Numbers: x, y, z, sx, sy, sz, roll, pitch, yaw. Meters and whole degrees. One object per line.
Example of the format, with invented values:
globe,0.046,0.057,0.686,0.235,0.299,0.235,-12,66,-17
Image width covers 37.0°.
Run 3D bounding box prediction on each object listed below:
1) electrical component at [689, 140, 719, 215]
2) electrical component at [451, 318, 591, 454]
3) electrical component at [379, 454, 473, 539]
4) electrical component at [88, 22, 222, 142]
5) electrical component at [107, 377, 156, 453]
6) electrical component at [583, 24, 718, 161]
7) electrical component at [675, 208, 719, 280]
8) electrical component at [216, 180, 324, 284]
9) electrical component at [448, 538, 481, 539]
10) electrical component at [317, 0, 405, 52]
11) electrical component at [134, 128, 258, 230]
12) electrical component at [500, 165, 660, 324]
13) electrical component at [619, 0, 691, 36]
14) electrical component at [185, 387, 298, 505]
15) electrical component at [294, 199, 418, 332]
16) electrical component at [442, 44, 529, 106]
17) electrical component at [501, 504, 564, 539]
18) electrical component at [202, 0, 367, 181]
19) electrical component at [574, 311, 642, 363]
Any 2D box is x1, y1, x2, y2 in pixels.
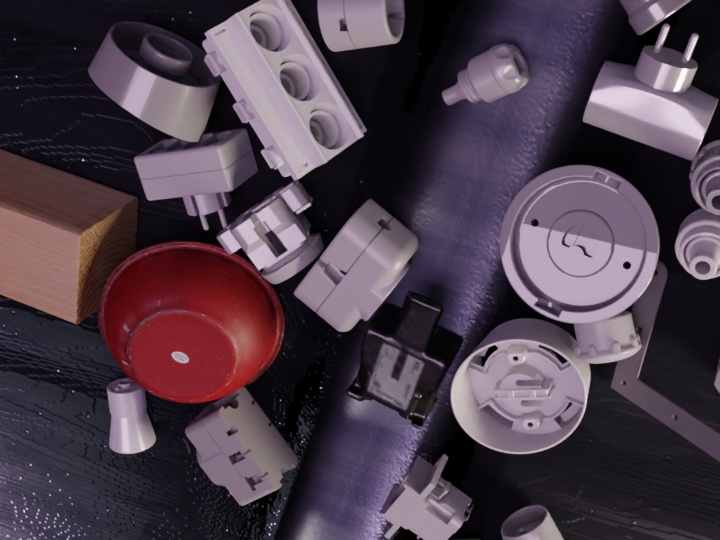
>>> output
electrical component,0.239,-0.056,0.706,0.048,0.062,0.048,10,119,19
electrical component,0.126,0.088,0.828,0.099,0.064,0.099,10,118,20
electrical component,0.059,0.203,0.931,0.064,0.042,0.081,34,125,1
electrical component,-0.156,-0.143,0.821,0.099,0.099,0.064,34,118,5
electrical component,-0.220,0.135,1.023,0.044,0.044,0.065,6,113,21
electrical component,0.196,-0.121,0.703,0.077,0.044,0.079,22,122,12
electrical component,0.235,-0.014,0.728,0.043,0.062,0.043,10,119,19
electrical component,-0.066,-0.026,0.858,0.078,0.058,0.057,-33,103,11
electrical component,0.076,0.277,0.958,0.077,0.044,0.079,-9,111,28
electrical component,0.002,-0.182,0.753,0.047,0.055,0.055,0,115,20
electrical component,-0.127,-0.068,0.873,0.083,0.047,0.075,-4,113,26
electrical component,0.158,-0.019,0.756,0.108,0.060,0.108,2,95,22
electrical component,0.182,-0.179,0.683,0.040,0.040,0.046,-33,93,33
electrical component,-0.110,0.162,0.980,0.056,0.050,0.089,-31,99,32
electrical component,0.000,0.000,0.846,0.059,0.053,0.095,39,124,1
electrical component,0.085,-0.132,0.753,0.061,0.035,0.035,-22,104,34
electrical component,0.141,0.247,0.914,0.079,0.044,0.077,-22,105,32
electrical component,-0.060,-0.134,0.798,0.063,0.079,0.121,-16,109,53
electrical component,0.179,0.036,0.792,0.048,0.048,0.062,-11,91,28
